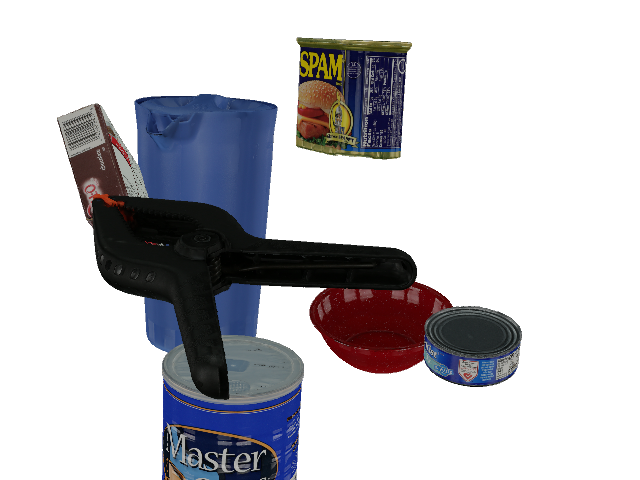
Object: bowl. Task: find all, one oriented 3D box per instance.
[{"bbox_3d":[0.068,0.101,1.194,0.162,0.055,0.162,0,27,0],"label":"bowl"}]

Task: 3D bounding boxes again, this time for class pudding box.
[{"bbox_3d":[-0.161,-0.038,0.835,0.039,0.113,0.090,-22,-35,0],"label":"pudding box"}]

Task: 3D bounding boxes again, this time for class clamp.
[{"bbox_3d":[-0.059,0.013,0.640,0.164,0.036,0.210,-21,35,-36],"label":"clamp"}]

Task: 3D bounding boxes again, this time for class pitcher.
[{"bbox_3d":[-0.106,-0.019,1.030,0.149,0.243,0.145,-2,15,-19],"label":"pitcher"}]

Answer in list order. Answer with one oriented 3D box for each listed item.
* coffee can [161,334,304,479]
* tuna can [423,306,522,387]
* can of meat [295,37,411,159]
[{"bbox_3d":[-0.067,0.154,0.790,0.103,0.140,0.103,3,19,-1],"label":"coffee can"},{"bbox_3d":[0.134,0.093,0.947,0.086,0.034,0.086,0,26,0],"label":"tuna can"},{"bbox_3d":[0.021,-0.107,0.796,0.057,0.084,0.102,-3,12,-28],"label":"can of meat"}]
